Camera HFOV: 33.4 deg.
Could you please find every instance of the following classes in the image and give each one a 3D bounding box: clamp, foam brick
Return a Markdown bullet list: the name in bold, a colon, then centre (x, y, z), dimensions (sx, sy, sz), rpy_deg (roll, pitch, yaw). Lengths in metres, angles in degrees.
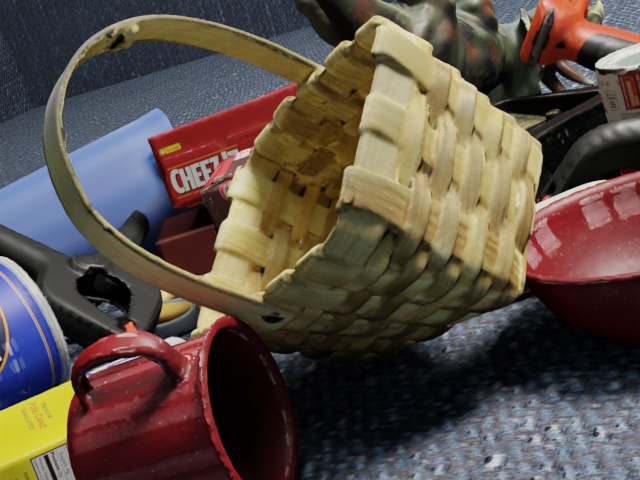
- **clamp**: centre (0.212, -0.059, 0.659), dimensions (0.171, 0.120, 0.039), rpy_deg (-20, 24, 11)
- **clamp**: centre (-0.187, 0.027, 0.805), dimensions (0.164, 0.036, 0.210), rpy_deg (2, 27, -26)
- **foam brick**: centre (-0.105, 0.009, 0.908), dimensions (0.051, 0.053, 0.078), rpy_deg (-19, 17, 1)

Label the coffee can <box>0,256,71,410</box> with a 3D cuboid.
- **coffee can**: centre (-0.258, 0.087, 0.729), dimensions (0.140, 0.103, 0.103), rpy_deg (-30, 19, -33)

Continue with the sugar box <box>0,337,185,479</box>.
- **sugar box**: centre (-0.143, 0.114, 0.609), dimensions (0.176, 0.048, 0.093), rpy_deg (-26, 17, -19)

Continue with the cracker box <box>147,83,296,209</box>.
- **cracker box**: centre (-0.039, -0.087, 0.945), dimensions (0.164, 0.072, 0.213), rpy_deg (-19, 3, 10)

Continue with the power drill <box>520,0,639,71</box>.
- **power drill**: centre (0.266, -0.156, 0.851), dimensions (0.188, 0.057, 0.184), rpy_deg (23, 37, 13)

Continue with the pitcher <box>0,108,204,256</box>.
- **pitcher**: centre (-0.232, -0.016, 1.030), dimensions (0.242, 0.149, 0.145), rpy_deg (-26, 38, -13)

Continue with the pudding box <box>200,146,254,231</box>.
- **pudding box**: centre (-0.040, -0.003, 0.758), dimensions (0.039, 0.113, 0.090), rpy_deg (-20, 15, 10)

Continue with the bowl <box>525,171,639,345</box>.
- **bowl**: centre (0.179, 0.010, 0.562), dimensions (0.162, 0.055, 0.162), rpy_deg (-18, 16, 5)

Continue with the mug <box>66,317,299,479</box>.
- **mug**: centre (-0.072, 0.085, 0.506), dimensions (0.082, 0.117, 0.093), rpy_deg (-19, 43, 19)

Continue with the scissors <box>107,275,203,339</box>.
- **scissors**: centre (-0.164, 0.060, 0.867), dimensions (0.202, 0.016, 0.096), rpy_deg (-5, 24, 38)

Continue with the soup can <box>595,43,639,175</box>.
- **soup can**: centre (0.229, -0.078, 0.715), dimensions (0.068, 0.102, 0.068), rpy_deg (-18, 16, 5)
